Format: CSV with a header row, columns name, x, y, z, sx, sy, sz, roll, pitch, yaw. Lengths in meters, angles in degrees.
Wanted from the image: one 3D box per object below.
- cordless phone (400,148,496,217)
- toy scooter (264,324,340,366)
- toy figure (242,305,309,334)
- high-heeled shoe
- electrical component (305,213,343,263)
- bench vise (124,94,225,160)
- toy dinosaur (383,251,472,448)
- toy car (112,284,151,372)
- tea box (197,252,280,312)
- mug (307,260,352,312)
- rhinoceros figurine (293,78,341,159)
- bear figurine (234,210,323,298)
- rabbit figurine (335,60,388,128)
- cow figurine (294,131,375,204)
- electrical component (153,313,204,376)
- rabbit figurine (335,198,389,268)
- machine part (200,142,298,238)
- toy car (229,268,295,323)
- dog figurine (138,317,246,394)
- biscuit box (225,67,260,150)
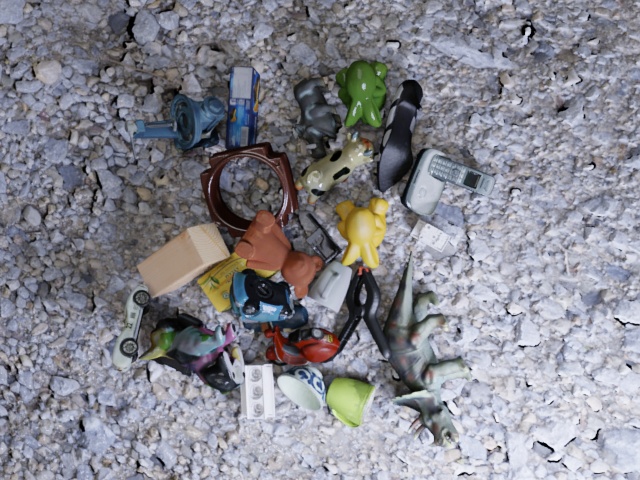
name,x,y,z,sx,sy,sz,roll,pitch,yaw
cordless phone,0.284,-0.111,1.201,0.184,0.088,0.146,21,92,5
toy scooter,-0.054,0.232,1.214,0.184,0.135,0.075,-13,47,19
toy figure,-0.106,0.191,1.269,0.155,0.064,0.057,-11,125,14
high-heeled shoe,0.171,-0.244,1.241,0.086,0.145,0.248,14,120,-20
electrical component,-0.003,-0.004,1.249,0.048,0.075,0.119,-43,87,6
bench vise,-0.334,-0.256,1.225,0.224,0.240,0.128,-9,95,50
toy dinosaur,0.209,0.245,1.191,0.192,0.131,0.405,-24,79,8
toy car,-0.426,0.195,1.214,0.056,0.073,0.202,12,61,-13
tea box,-0.193,0.085,1.282,0.169,0.068,0.098,-38,82,6
mug,0.026,0.099,1.230,0.081,0.109,0.107,25,80,13
rhinoceros figurine,-0.011,-0.286,1.258,0.112,0.073,0.190,-14,86,8
bear figurine,-0.085,0.037,1.181,0.196,0.132,0.120,35,78,-5
rabbit figurine,0.086,-0.328,1.193,0.121,0.170,0.159,1,88,10
cow figurine,0.042,-0.171,1.215,0.195,0.127,0.085,-34,86,-17
electrical component,-0.336,0.248,1.308,0.115,0.058,0.134,20,92,8
rabbit figurine,0.085,-0.022,1.186,0.122,0.173,0.162,7,86,6
machine part,-0.162,-0.115,1.245,0.201,0.087,0.201,-10,105,9
toy car,-0.142,0.139,1.213,0.103,0.161,0.109,-44,42,36
dog figurine,-0.294,0.264,1.221,0.219,0.108,0.191,-13,89,14
biscuit box,-0.185,-0.309,1.294,0.059,0.063,0.202,4,90,9
